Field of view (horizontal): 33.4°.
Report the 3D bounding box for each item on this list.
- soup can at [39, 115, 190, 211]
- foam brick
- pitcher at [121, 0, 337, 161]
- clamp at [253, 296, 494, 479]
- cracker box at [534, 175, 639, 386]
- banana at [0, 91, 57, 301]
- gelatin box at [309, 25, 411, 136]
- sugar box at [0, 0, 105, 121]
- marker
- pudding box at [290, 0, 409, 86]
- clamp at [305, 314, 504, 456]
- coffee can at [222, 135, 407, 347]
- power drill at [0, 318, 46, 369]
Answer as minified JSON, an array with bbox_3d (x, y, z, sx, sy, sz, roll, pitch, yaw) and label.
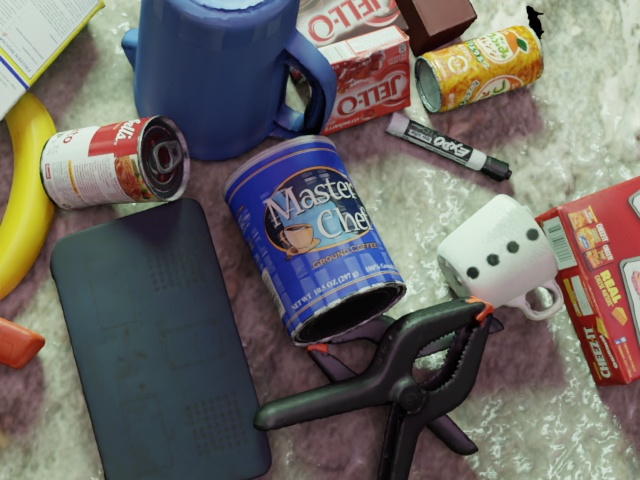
[{"bbox_3d":[-0.164,-0.060,0.856,0.102,0.068,0.068,-5,79,27],"label":"soup can"},{"bbox_3d":[0.098,-0.216,0.959,0.051,0.053,0.078,-24,86,-13],"label":"foam brick"},{"bbox_3d":[-0.069,-0.156,0.820,0.149,0.243,0.145,-15,78,-12],"label":"pitcher"},{"bbox_3d":[0.068,0.133,0.862,0.210,0.036,0.164,-40,114,-12],"label":"clamp"},{"bbox_3d":[0.318,0.017,0.952,0.213,0.072,0.164,-20,86,-14],"label":"cracker box"},{"bbox_3d":[-0.248,-0.042,0.880,0.070,0.037,0.198,-5,78,14],"label":"banana"},{"bbox_3d":[0.035,-0.138,0.924,0.089,0.073,0.030,-19,46,-13],"label":"gelatin box"},{"bbox_3d":[-0.258,-0.166,0.852,0.093,0.048,0.176,51,58,-28],"label":"sugar box"},{"bbox_3d":[0.117,-0.082,0.958,0.121,0.020,0.020,23,77,-6],"label":"marker"},{"bbox_3d":[0.009,-0.201,0.948,0.113,0.039,0.090,-27,88,-13],"label":"pudding box"},{"bbox_3d":[0.070,0.118,0.907,0.171,0.039,0.120,5,76,-3],"label":"clamp"},{"bbox_3d":[-0.006,0.001,0.864,0.102,0.103,0.140,-22,71,-13],"label":"coffee can"},{"bbox_3d":[-0.288,0.146,0.828,0.184,0.057,0.187,26,77,-5],"label":"power drill"}]
